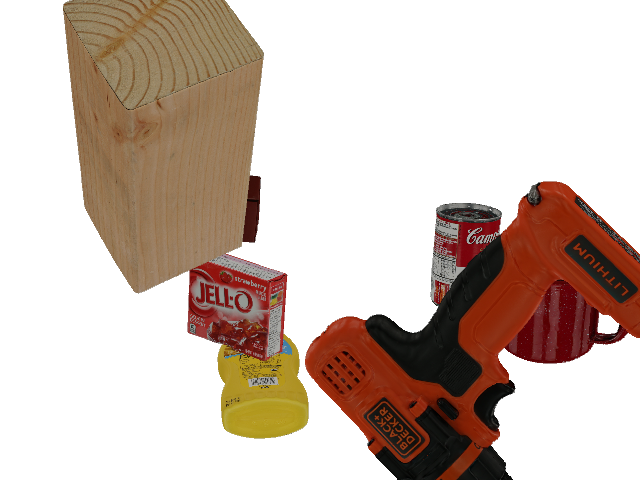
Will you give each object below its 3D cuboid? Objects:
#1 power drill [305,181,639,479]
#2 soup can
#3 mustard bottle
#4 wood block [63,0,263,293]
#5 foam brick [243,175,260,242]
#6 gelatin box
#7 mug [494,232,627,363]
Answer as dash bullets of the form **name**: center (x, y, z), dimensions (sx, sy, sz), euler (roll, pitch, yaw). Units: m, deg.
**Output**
- **power drill**: center (0.110, 0.074, 0.598), dimensions (0.188, 0.184, 0.057), euler (-45, -2, 16)
- **soup can**: center (0.152, 0.018, 1.122), dimensions (0.068, 0.102, 0.068), euler (2, 16, -1)
- **mustard bottle**: center (-0.071, 0.149, 1.243), dimensions (0.096, 0.058, 0.191), euler (-4, 29, -6)
- **wood block**: center (-0.104, -0.066, 0.699), dimensions (0.090, 0.090, 0.206), euler (-25, -26, -21)
- **foam brick**: center (-0.100, -0.034, 1.087), dimensions (0.078, 0.051, 0.053), euler (4, 30, 0)
- **gelatin box**: center (-0.073, 0.054, 0.912), dimensions (0.089, 0.073, 0.030), euler (17, 23, 31)
- **mug**: center (0.190, 0.046, 0.841), dimensions (0.117, 0.081, 0.093), euler (17, 36, 32)
